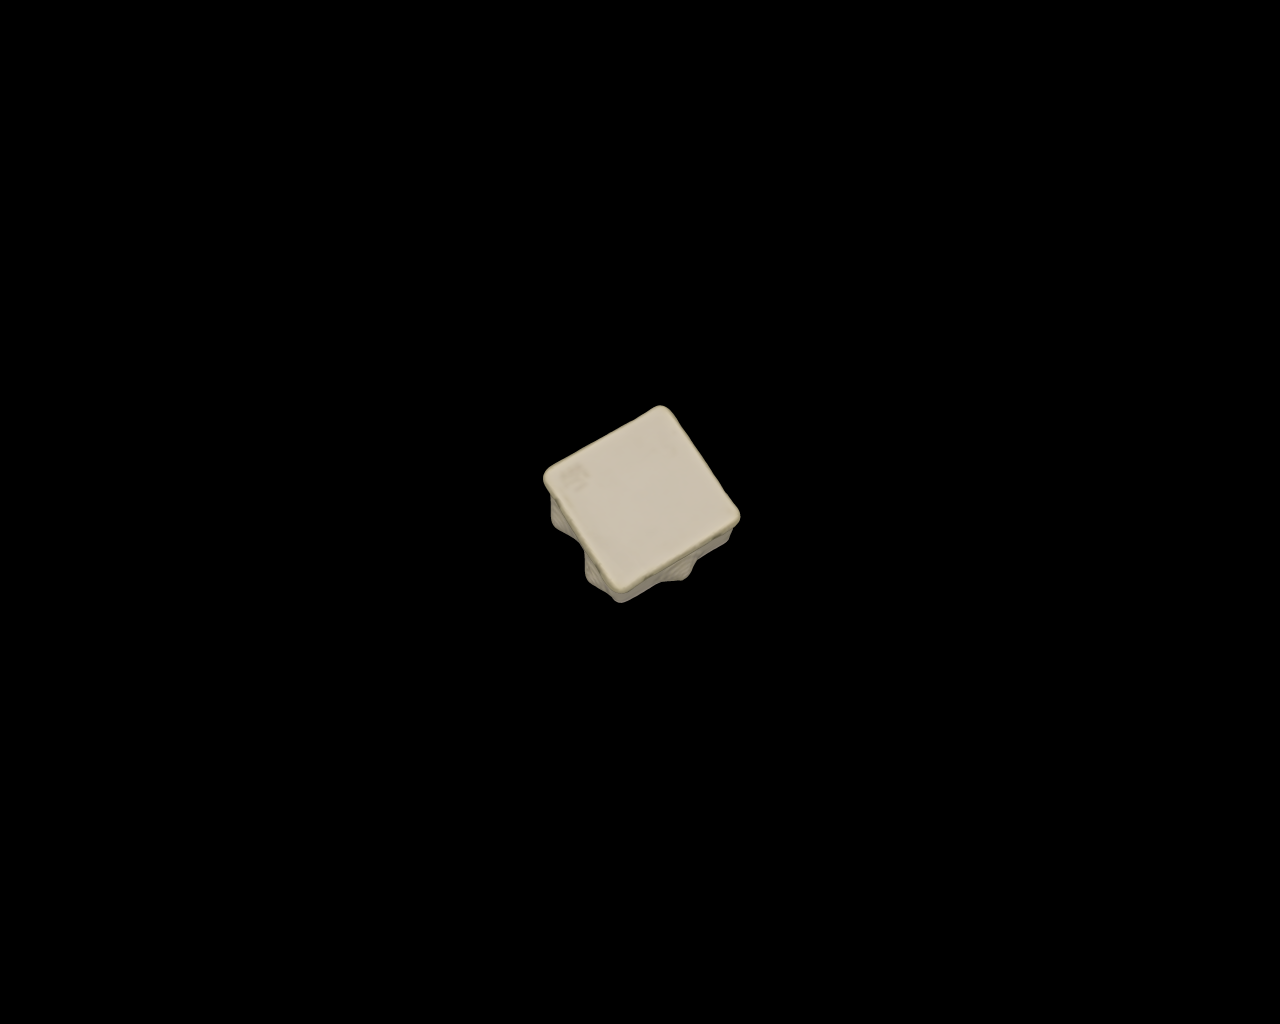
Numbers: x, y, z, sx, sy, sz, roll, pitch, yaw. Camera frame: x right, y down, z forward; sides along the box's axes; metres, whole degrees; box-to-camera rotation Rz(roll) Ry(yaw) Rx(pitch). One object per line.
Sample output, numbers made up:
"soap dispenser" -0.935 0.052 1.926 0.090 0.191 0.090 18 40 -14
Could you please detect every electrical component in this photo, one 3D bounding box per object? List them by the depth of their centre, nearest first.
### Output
"electrical component" 0.001 -0.003 0.650 0.100 0.100 0.048 -30 -15 -9
